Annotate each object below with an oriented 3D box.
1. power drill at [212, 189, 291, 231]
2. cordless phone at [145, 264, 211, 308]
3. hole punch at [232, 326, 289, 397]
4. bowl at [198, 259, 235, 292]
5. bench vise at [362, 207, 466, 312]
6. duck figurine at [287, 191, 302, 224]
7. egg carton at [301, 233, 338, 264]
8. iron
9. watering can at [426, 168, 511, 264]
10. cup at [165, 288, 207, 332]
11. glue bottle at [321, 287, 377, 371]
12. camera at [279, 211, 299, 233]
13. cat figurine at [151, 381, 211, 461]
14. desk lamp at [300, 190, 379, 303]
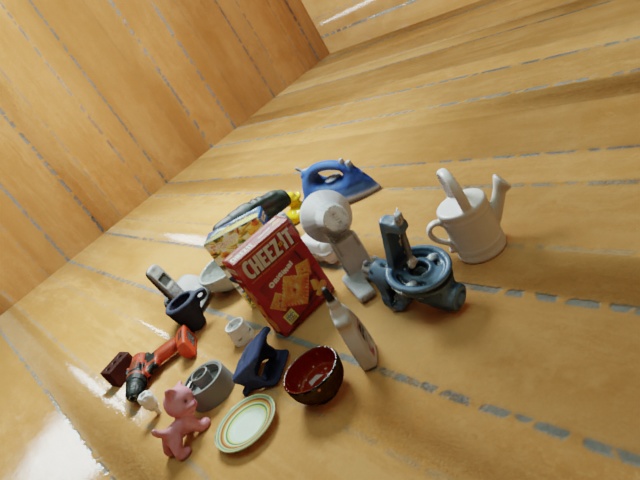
[{"bbox_3d":[-0.149,-0.019,1.533,0.230,0.209,0.075,-44,26,-22],"label":"power drill"},{"bbox_3d":[-0.395,0.121,1.599,0.094,0.185,0.147,-21,27,25],"label":"cordless phone"},{"bbox_3d":[-0.132,0.244,1.163,0.101,0.091,0.109,-21,27,25],"label":"hole punch"},{"bbox_3d":[-0.254,0.095,1.612,0.167,0.075,0.167,-27,25,14],"label":"bowl"},{"bbox_3d":[0.140,0.045,1.048,0.206,0.220,0.122,-14,31,36],"label":"bench vise"},{"bbox_3d":[-0.083,-0.105,1.764,0.077,0.086,0.105,-4,37,47],"label":"duck figurine"},{"bbox_3d":[0.013,0.005,1.461,0.107,0.069,0.149,-44,26,-22],"label":"egg carton"},{"bbox_3d":[0.045,-0.182,1.685,0.257,0.142,0.119,-12,32,39],"label":"iron"},{"bbox_3d":[0.283,-0.062,1.106,0.173,0.194,0.100,-39,25,-12],"label":"watering can"},{"bbox_3d":[-0.334,0.187,1.512,0.118,0.095,0.091,-36,24,-6],"label":"cup"},{"bbox_3d":[0.048,0.150,1.020,0.037,0.173,0.078,-28,25,10],"label":"glue bottle"},{"bbox_3d":[-0.153,-0.037,1.703,0.143,0.101,0.136,-32,24,3],"label":"camera"},{"bbox_3d":[-0.282,0.345,1.125,0.067,0.118,0.128,-12,32,39],"label":"cat figurine"},{"bbox_3d":[0.054,-0.002,1.250,0.118,0.214,0.202,-35,24,-5],"label":"desk lamp"}]
